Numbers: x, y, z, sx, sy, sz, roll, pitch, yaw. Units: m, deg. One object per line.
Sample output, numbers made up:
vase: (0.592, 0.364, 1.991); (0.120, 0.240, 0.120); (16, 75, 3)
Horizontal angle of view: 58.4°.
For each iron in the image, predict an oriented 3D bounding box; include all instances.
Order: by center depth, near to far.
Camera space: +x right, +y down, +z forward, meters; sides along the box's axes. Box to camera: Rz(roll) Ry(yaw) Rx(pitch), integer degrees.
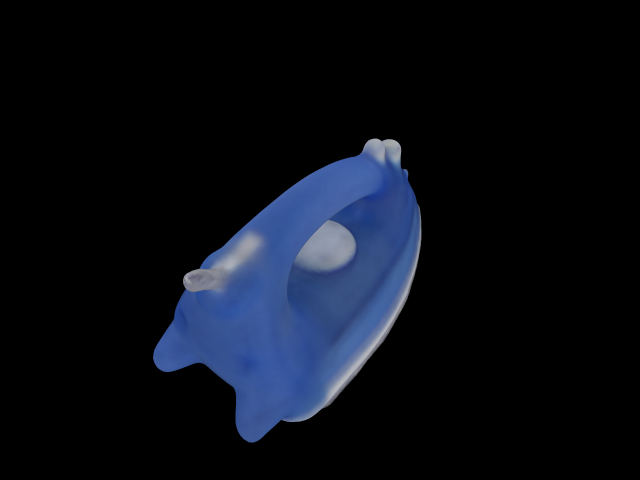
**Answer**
iron: (0.004, 0.001, 0.400); (0.118, 0.141, 0.259); (30, 54, 25)
